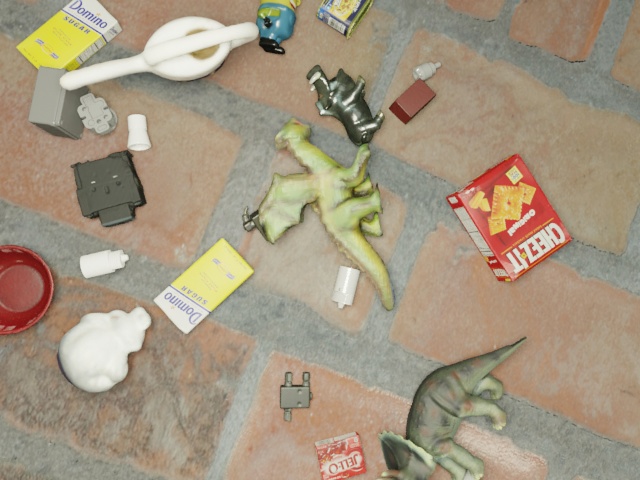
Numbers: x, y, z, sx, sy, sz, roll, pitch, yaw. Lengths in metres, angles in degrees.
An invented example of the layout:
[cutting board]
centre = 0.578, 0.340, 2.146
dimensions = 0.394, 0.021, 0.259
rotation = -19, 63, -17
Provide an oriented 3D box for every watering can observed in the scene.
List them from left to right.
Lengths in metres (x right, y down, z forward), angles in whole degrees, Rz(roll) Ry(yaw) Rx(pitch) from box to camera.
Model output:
[watering can]
centre = -0.283, -0.339, 0.950
dimensions = 0.348, 0.226, 0.103
rotation = -19, 107, -8

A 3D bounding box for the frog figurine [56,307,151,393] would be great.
[frog figurine]
centre = -0.383, 0.193, 0.936
dimensions = 0.159, 0.121, 0.139
rotation = -29, 69, 3

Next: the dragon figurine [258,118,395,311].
[dragon figurine]
centre = 0.003, -0.050, 1.002
dimensions = 0.243, 0.121, 0.413
rotation = -8, 81, -5
